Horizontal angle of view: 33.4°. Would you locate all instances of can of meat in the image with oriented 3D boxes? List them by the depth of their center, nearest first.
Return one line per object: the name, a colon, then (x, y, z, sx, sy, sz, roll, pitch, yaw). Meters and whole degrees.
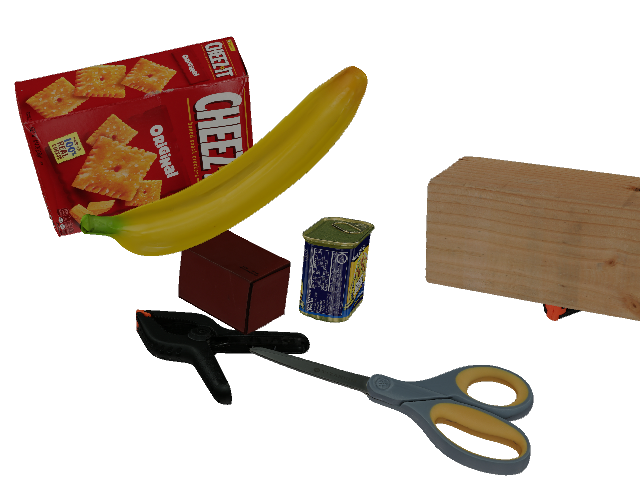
can of meat: (0.015, 0.028, 1.084, 0.057, 0.084, 0.102, 9, 15, 14)

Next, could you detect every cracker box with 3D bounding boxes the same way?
cracker box: (-0.175, -0.098, 1.054, 0.213, 0.072, 0.164, -13, -39, -11)

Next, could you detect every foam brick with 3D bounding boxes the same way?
foam brick: (-0.072, 0.032, 0.882, 0.078, 0.051, 0.052, 27, 34, 30)

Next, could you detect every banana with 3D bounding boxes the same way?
banana: (-0.051, -0.040, 0.673, 0.198, 0.037, 0.069, -31, -18, 0)

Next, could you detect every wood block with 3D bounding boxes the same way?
wood block: (0.196, -0.004, 0.856, 0.206, 0.090, 0.090, 10, 23, 27)

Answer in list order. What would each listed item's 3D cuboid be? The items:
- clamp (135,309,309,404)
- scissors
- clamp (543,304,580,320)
clamp: (-0.139, 0.126, 1.247, 0.210, 0.036, 0.164, 14, 24, 23)
scissors: (0.059, 0.095, 0.734, 0.202, 0.016, 0.096, 26, 43, 24)
clamp: (0.265, 0.010, 1.095, 0.120, 0.039, 0.171, 28, 52, 32)
